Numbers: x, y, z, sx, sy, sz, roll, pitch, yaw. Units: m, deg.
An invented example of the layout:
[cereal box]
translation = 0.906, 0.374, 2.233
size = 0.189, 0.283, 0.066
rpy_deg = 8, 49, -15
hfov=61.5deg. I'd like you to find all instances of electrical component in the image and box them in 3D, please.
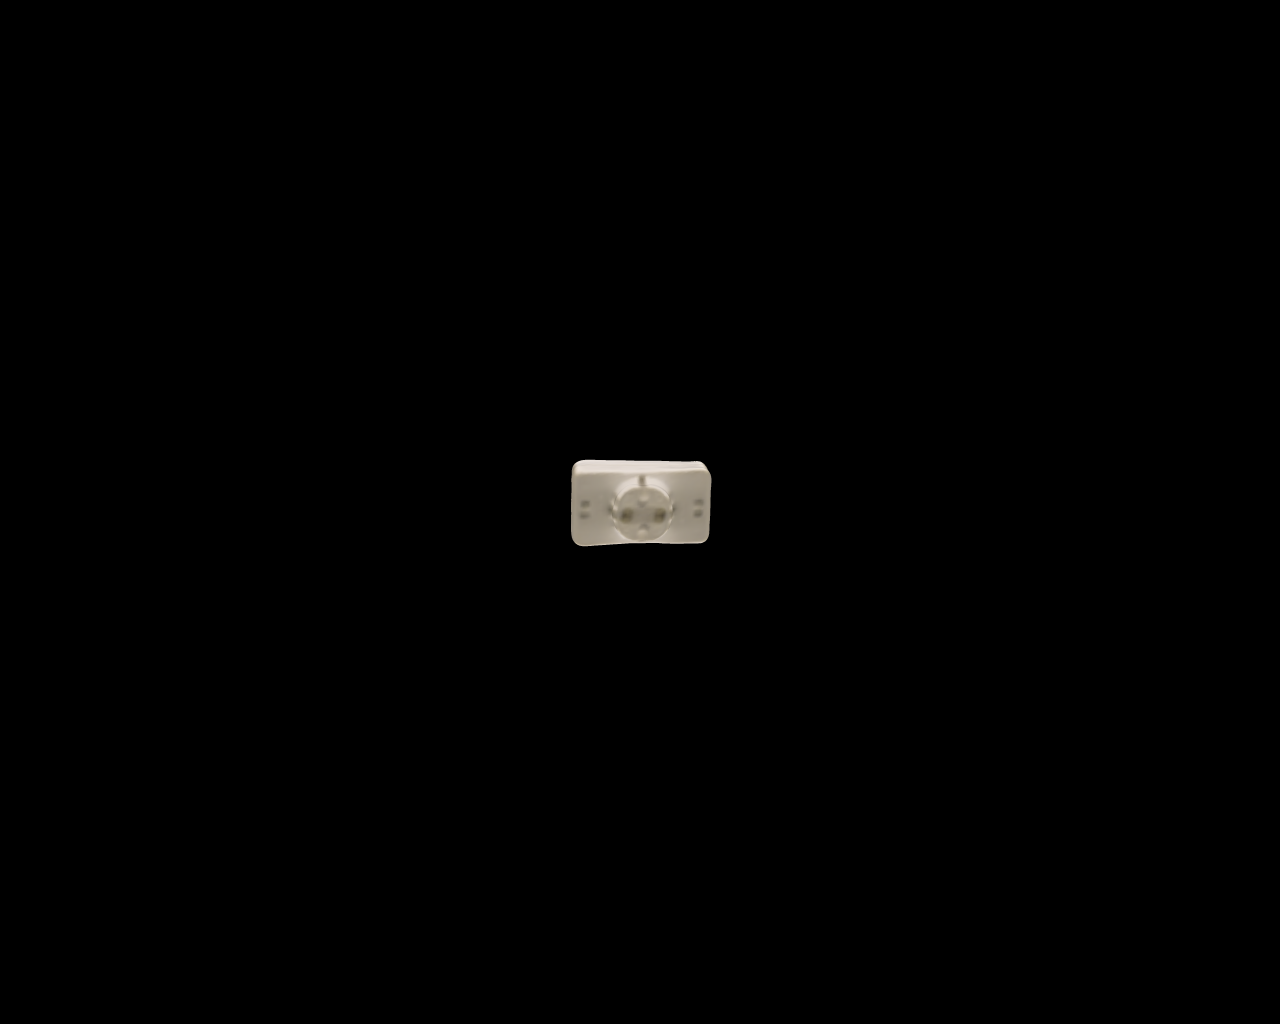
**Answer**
[electrical component]
translation = 0.001, -0.003, 0.650
size = 0.083, 0.047, 0.076
rpy_deg = 0, 12, -2
